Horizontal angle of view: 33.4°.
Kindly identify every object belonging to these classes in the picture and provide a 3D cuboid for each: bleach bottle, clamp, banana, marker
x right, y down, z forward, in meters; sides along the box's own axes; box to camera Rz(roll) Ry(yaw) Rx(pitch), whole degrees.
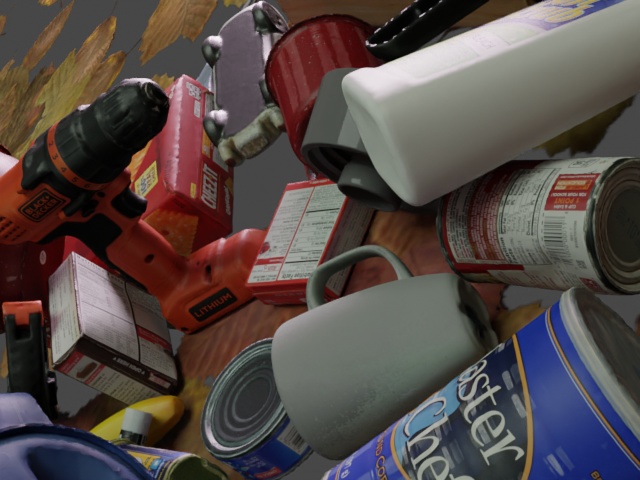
[{"bbox_3d":[0.141,-0.102,0.553,0.251,0.068,0.102,-25,19,-2],"label":"bleach bottle"},{"bbox_3d":[0.118,-0.191,0.607,0.036,0.209,0.164,30,125,57],"label":"clamp"},{"bbox_3d":[-0.214,0.123,0.796,0.039,0.171,0.120,-10,45,-14],"label":"clamp"},{"bbox_3d":[-0.169,0.183,0.760,0.070,0.037,0.198,32,87,35],"label":"banana"},{"bbox_3d":[-0.137,0.174,0.717,0.020,0.020,0.121,-2,71,51],"label":"marker"}]

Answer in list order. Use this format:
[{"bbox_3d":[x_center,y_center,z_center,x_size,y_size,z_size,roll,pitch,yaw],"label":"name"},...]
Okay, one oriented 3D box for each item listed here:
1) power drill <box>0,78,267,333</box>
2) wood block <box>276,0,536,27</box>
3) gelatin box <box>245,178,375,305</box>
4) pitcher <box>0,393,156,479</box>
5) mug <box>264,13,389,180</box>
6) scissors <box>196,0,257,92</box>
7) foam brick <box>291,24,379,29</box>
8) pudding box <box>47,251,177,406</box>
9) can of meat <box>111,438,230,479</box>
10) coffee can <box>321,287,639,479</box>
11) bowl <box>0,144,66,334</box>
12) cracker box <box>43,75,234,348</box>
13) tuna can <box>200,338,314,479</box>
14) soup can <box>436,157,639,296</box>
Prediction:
[{"bbox_3d":[-0.119,-0.019,0.747,0.185,0.187,0.057,-29,37,35],"label":"power drill"},{"bbox_3d":[0.060,-0.210,0.743,0.206,0.090,0.090,9,64,36],"label":"wood block"},{"bbox_3d":[-0.005,0.001,0.730,0.073,0.030,0.089,-6,55,48],"label":"gelatin box"},{"bbox_3d":[-0.179,0.211,0.593,0.243,0.145,0.149,-57,1,39],"label":"pitcher"},{"bbox_3d":[0.009,-0.090,0.757,0.081,0.093,0.117,-106,28,-47],"label":"mug"},{"bbox_3d":[-0.095,-0.160,1.016,0.202,0.016,0.096,-54,34,-3],"label":"scissors"},{"bbox_3d":[0.016,-0.175,0.854,0.053,0.051,0.078,-15,48,44],"label":"foam brick"},{"bbox_3d":[-0.156,0.069,0.798,0.039,0.090,0.113,-49,31,15],"label":"pudding box"},{"bbox_3d":[-0.110,0.179,0.666,0.084,0.057,0.102,-5,55,48],"label":"can of meat"},{"bbox_3d":[0.084,0.101,0.448,0.140,0.102,0.103,-40,34,19],"label":"coffee can"},{"bbox_3d":[-0.239,0.008,0.828,0.055,0.162,0.162,9,56,5],"label":"bowl"},{"bbox_3d":[-0.168,-0.021,0.921,0.214,0.072,0.164,-35,36,27],"label":"cracker box"},{"bbox_3d":[-0.033,0.104,0.658,0.086,0.033,0.086,-31,36,26],"label":"tuna can"},{"bbox_3d":[0.119,-0.008,0.544,0.102,0.068,0.068,3,61,53],"label":"soup can"}]
